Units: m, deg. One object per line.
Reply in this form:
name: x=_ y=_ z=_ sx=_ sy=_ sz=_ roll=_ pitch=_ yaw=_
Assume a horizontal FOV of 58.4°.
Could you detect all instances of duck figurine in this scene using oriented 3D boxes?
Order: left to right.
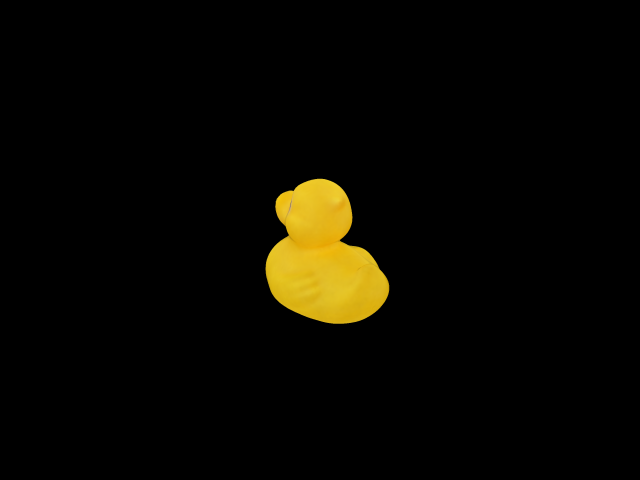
duck figurine: x=0.004 y=0.001 z=0.400 sx=0.078 sy=0.086 sz=0.104 roll=-24 pitch=38 yaw=-34
